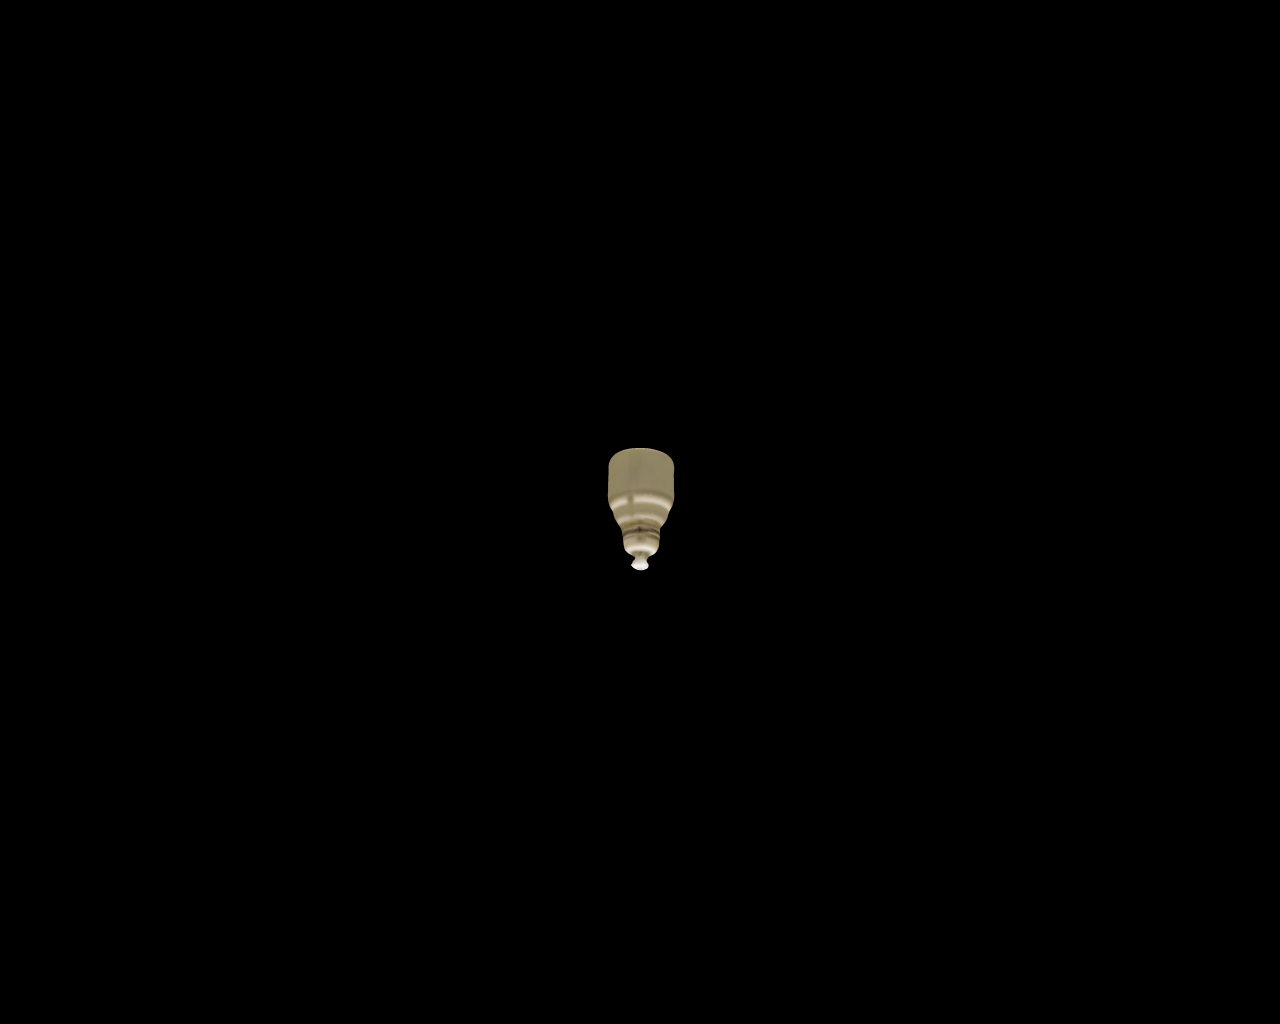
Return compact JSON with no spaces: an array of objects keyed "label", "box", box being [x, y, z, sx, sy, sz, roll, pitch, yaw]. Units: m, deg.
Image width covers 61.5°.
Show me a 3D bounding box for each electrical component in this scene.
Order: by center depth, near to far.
[{"label":"electrical component","box":[0.001,-0.003,0.650,0.040,0.078,0.040,0,-22,0]}]
